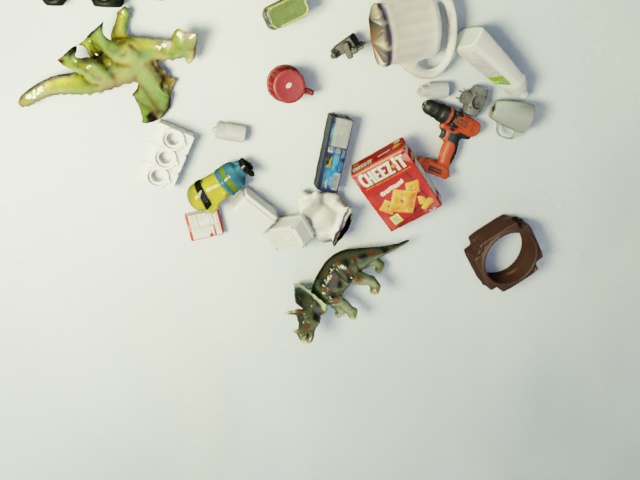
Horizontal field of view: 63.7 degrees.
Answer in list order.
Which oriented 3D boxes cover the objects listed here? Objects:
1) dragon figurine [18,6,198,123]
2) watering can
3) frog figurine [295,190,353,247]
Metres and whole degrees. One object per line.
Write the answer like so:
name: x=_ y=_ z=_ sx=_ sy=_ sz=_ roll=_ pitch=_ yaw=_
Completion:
dragon figurine: x=-0.453 y=-0.364 z=1.182 sx=0.408 sy=0.125 sz=0.239 roll=-36 pitch=123 yaw=11
watering can: x=0.223 y=-0.561 z=1.257 sx=0.225 sy=0.105 sz=0.342 roll=-15 pitch=113 yaw=-7
frog figurine: x=0.004 y=-0.071 z=1.406 sx=0.160 sy=0.124 sz=0.135 roll=28 pitch=115 yaw=15
